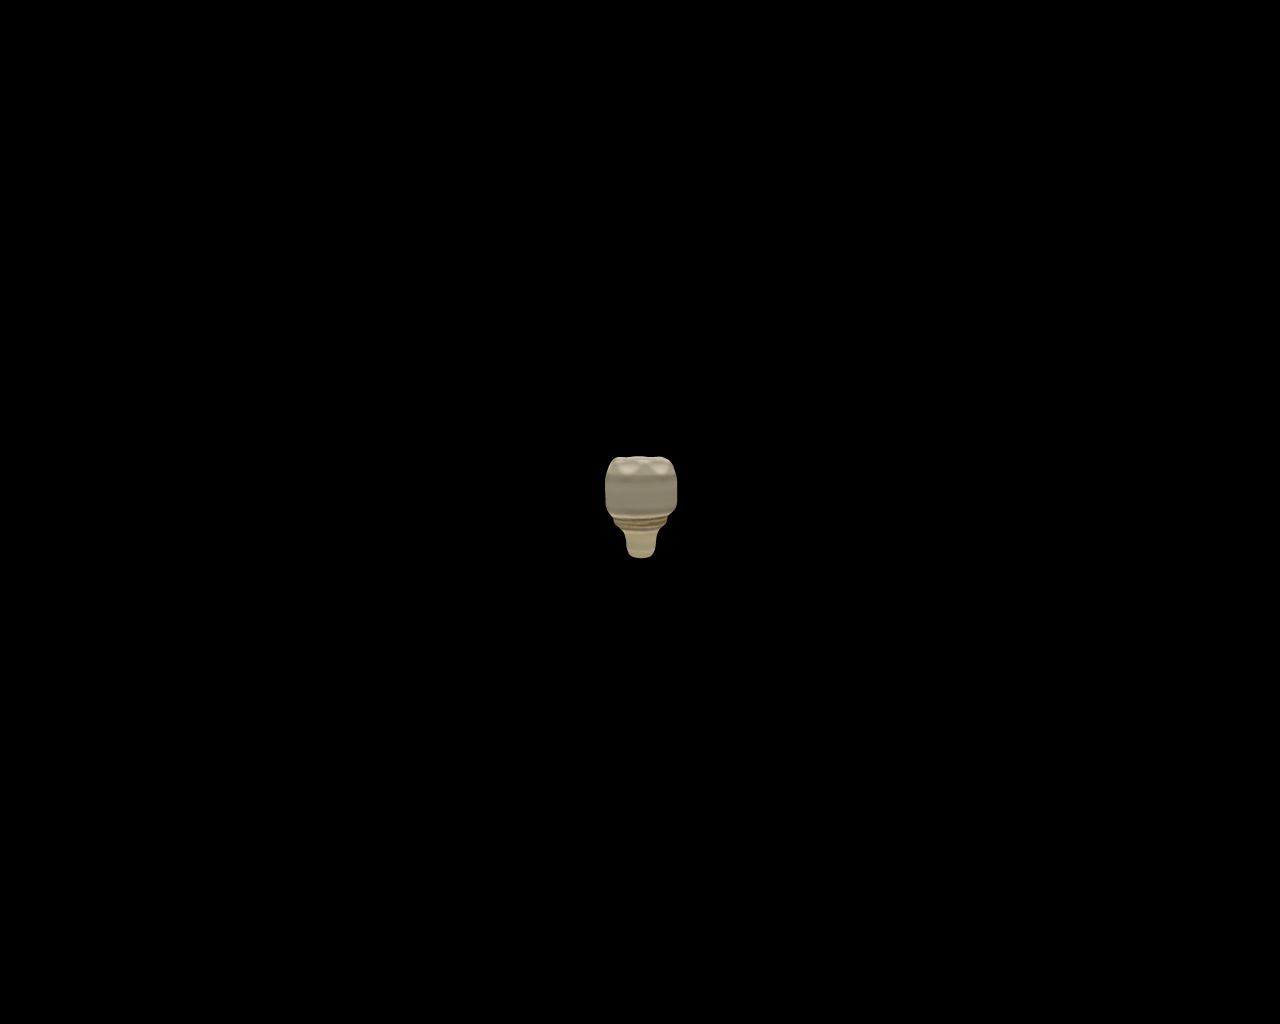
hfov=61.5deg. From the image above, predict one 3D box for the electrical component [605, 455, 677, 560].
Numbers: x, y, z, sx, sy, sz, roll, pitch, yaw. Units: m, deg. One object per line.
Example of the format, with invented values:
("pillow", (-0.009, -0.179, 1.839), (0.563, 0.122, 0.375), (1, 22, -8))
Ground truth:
("electrical component", (0.001, -0.003, 0.650), (0.043, 0.062, 0.043), (0, 7, 0))
